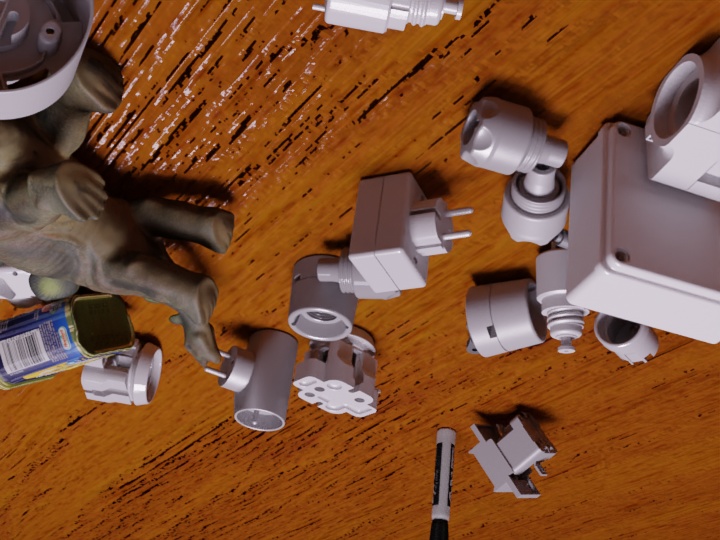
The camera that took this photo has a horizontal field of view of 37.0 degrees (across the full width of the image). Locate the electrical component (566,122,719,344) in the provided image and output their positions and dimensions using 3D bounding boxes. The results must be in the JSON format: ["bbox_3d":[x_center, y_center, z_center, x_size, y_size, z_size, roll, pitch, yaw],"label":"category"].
[{"bbox_3d":[0.187,-0.023,0.661,0.109,0.108,0.056,15,150,-12],"label":"electrical component"}]

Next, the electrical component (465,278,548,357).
[{"bbox_3d":[0.112,0.035,0.817,0.047,0.055,0.055,-13,142,24],"label":"electrical component"}]

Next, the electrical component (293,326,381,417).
[{"bbox_3d":[-0.017,0.083,0.916,0.078,0.057,0.058,31,141,-32],"label":"electrical component"}]

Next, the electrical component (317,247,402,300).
[{"bbox_3d":[0.000,0.000,0.796,0.062,0.043,0.043,1,147,14],"label":"electrical component"}]

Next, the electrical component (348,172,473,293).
[{"bbox_3d":[0.039,-0.027,0.723,0.077,0.065,0.047,-8,145,23],"label":"electrical component"}]

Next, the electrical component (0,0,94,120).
[{"bbox_3d":[-0.197,-0.135,0.584,0.099,0.099,0.064,16,153,-12],"label":"electrical component"}]

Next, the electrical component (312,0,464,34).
[{"bbox_3d":[0.016,-0.145,0.569,0.078,0.040,0.040,10,147,-3],"label":"electrical component"}]

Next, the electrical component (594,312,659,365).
[{"bbox_3d":[0.208,0.049,0.833,0.040,0.040,0.046,-12,149,28],"label":"electrical component"}]

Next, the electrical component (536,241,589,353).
[{"bbox_3d":[0.147,0.020,0.770,0.040,0.078,0.040,2,161,1],"label":"electrical component"}]

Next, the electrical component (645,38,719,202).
[{"bbox_3d":[0.203,-0.088,0.609,0.056,0.050,0.089,16,146,-13],"label":"electrical component"}]

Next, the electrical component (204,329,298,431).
[{"bbox_3d":[-0.096,0.089,0.923,0.079,0.077,0.043,23,145,-22],"label":"electrical component"}]

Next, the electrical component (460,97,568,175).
[{"bbox_3d":[0.095,-0.078,0.654,0.062,0.043,0.043,14,147,-13],"label":"electrical component"}]

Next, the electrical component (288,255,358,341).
[{"bbox_3d":[-0.028,0.023,0.834,0.055,0.047,0.055,6,147,4],"label":"electrical component"}]

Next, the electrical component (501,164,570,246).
[{"bbox_3d":[0.115,-0.048,0.696,0.043,0.043,0.062,5,146,5],"label":"electrical component"}]

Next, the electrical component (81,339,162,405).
[{"bbox_3d":[-0.213,0.091,0.971,0.057,0.058,0.078,10,147,3],"label":"electrical component"}]

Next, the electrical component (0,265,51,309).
[{"bbox_3d":[-0.274,0.005,0.863,0.077,0.043,0.079,0,147,12],"label":"electrical component"}]

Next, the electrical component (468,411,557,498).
[{"bbox_3d":[0.145,0.170,1.003,0.064,0.081,0.042,-45,149,19],"label":"electrical component"}]
